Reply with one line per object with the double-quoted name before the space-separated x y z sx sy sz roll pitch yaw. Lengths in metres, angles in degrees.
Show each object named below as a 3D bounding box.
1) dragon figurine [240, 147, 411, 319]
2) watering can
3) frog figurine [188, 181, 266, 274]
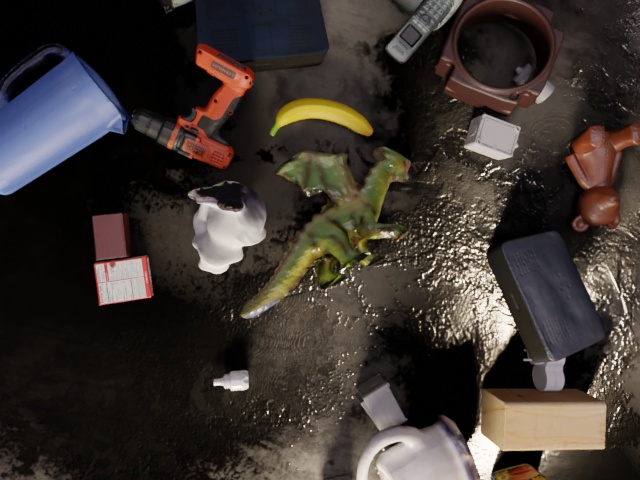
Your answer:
"dragon figurine" 0.003 -0.047 0.940 0.412 0.120 0.245 -24 76 -11
"watering can" 0.192 0.470 0.947 0.225 0.105 0.343 -25 108 -12
"frog figurine" -0.159 -0.017 0.904 0.137 0.125 0.156 8 123 12
